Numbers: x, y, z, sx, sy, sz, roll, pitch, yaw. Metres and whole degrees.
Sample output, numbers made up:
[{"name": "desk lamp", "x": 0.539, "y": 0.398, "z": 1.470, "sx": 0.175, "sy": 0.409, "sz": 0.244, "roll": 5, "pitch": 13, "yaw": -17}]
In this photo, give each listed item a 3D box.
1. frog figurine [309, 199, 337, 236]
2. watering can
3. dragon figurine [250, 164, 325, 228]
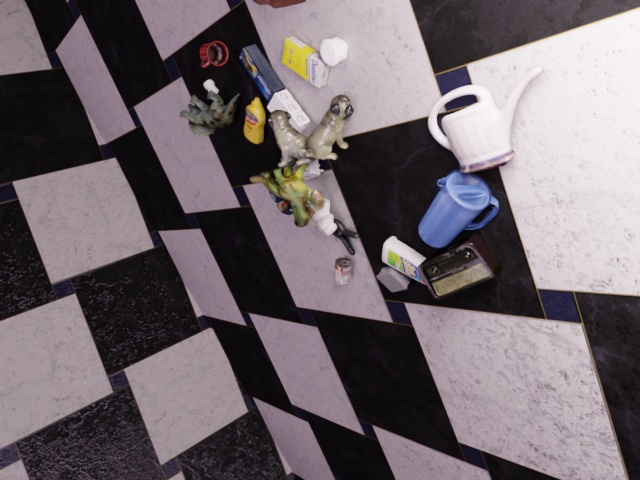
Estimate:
[{"name": "frog figurine", "x": 0.006, "y": -0.099, "z": 1.961, "sx": 0.160, "sy": 0.134, "sz": 0.125, "roll": 29, "pitch": 33, "yaw": 13}, {"name": "watering can", "x": 0.419, "y": -0.286, "z": 1.281, "sx": 0.105, "sy": 0.222, "sz": 0.346, "roll": -34, "pitch": 14, "yaw": -34}, {"name": "dragon figurine", "x": -0.115, "y": -0.156, "z": 1.895, "sx": 0.123, "sy": 0.241, "sz": 0.408, "roll": -24, "pitch": 10, "yaw": -34}]
